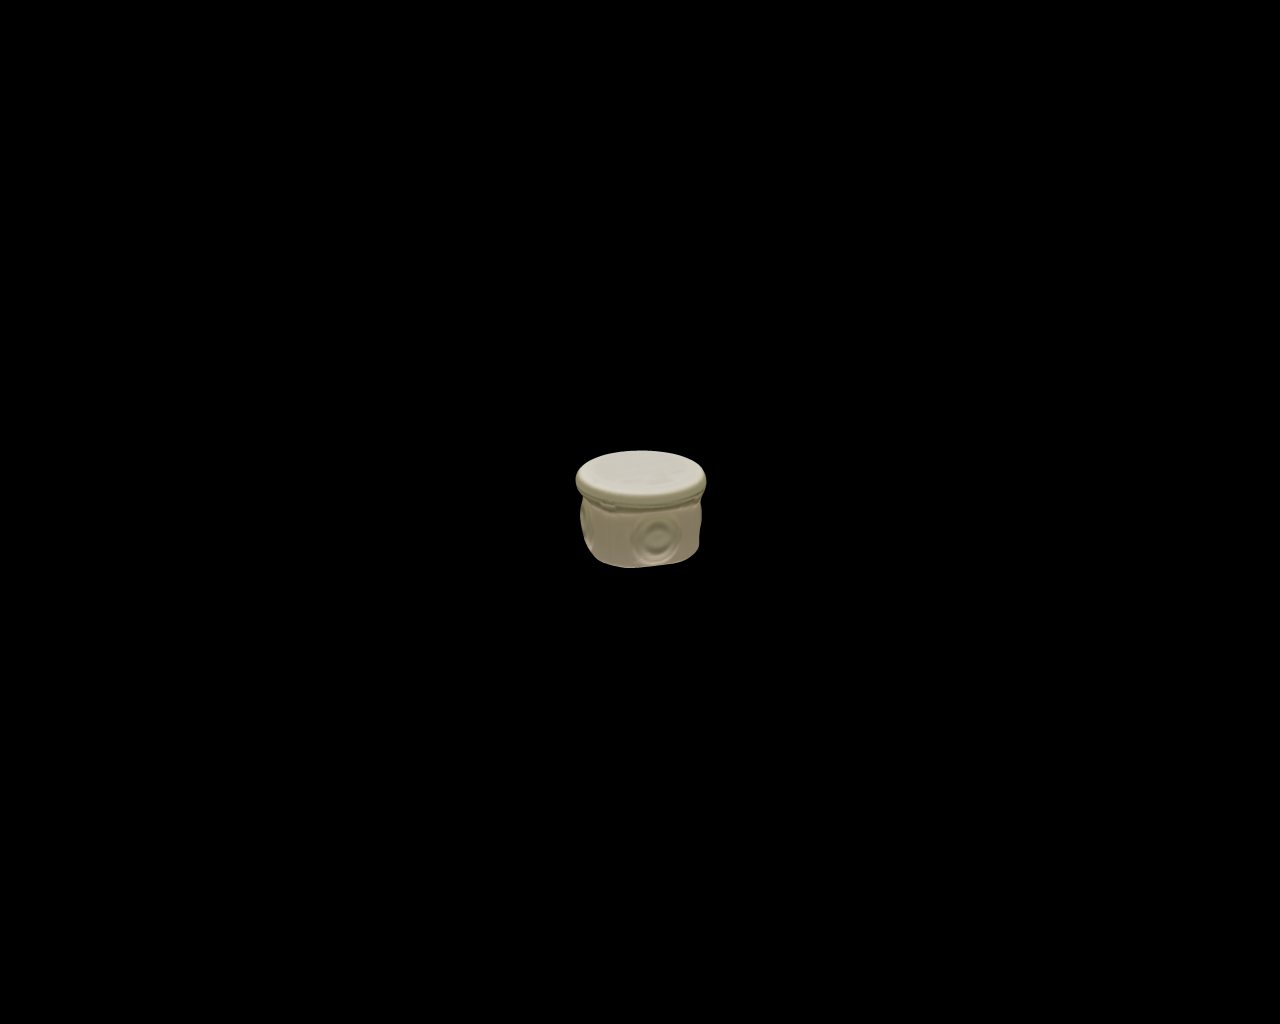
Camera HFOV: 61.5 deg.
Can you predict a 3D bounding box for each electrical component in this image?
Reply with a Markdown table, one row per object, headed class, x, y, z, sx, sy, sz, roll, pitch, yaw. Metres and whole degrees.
| class | x | y | z | sx | sy | sz | roll | pitch | yaw |
| --- | --- | --- | --- | --- | --- | --- | --- | --- | --- |
| electrical component | 0.001 | -0.003 | 0.650 | 0.080 | 0.050 | 0.080 | 0 | 23 | 0 |
